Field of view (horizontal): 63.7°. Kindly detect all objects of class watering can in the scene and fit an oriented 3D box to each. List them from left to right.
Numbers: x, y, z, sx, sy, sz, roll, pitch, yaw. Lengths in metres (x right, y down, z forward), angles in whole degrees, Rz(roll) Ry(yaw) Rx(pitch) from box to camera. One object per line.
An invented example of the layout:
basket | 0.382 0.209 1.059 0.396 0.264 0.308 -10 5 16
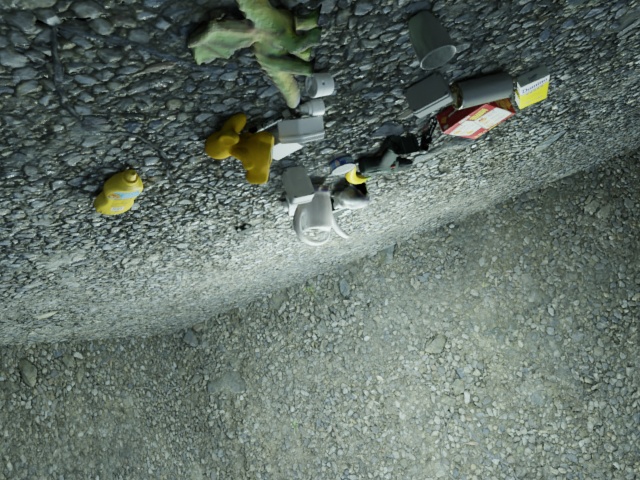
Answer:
watering can | 0.006 -0.094 1.877 0.104 0.225 0.348 -5 178 33

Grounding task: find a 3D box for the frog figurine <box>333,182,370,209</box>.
frog figurine | 0.111 -0.155 1.991 0.157 0.123 0.139 -44 173 34

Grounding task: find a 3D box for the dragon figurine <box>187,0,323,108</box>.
dragon figurine | -0.124 -0.363 0.968 0.243 0.124 0.403 2 159 -12
